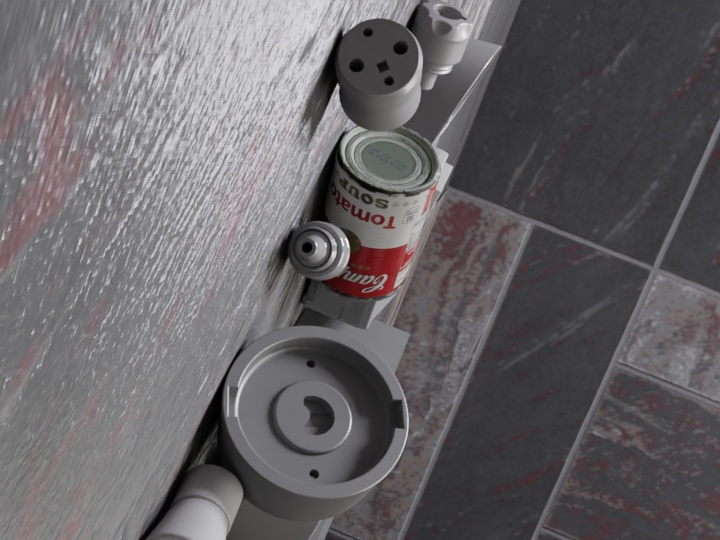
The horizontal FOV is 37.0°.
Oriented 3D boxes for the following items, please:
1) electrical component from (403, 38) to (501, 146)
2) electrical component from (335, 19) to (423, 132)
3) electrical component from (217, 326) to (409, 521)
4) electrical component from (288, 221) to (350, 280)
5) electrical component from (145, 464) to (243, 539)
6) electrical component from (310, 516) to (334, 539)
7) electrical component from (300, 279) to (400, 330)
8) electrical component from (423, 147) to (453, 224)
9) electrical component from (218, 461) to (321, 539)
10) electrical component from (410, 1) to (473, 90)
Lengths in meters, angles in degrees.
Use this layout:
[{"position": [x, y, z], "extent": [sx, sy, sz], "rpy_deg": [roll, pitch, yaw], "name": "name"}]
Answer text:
[{"position": [0.068, -0.148, 0.882], "extent": [0.099, 0.064, 0.099], "rpy_deg": [22, 90, -85], "name": "electrical component"}, {"position": [0.010, -0.101, 0.560], "extent": [0.055, 0.045, 0.045], "rpy_deg": [80, 32, -80], "name": "electrical component"}, {"position": [-0.032, 0.094, 0.628], "extent": [0.060, 0.108, 0.108], "rpy_deg": [116, 0, -53], "name": "electrical component"}, {"position": [-0.026, -0.012, 0.628], "extent": [0.061, 0.035, 0.035], "rpy_deg": [12, 100, -83], "name": "electrical component"}, {"position": [-0.087, 0.136, 0.577], "extent": [0.065, 0.044, 0.044], "rpy_deg": [-70, 179, -58], "name": "electrical component"}, {"position": [-0.062, 0.208, 0.958], "extent": [0.057, 0.078, 0.113], "rpy_deg": [100, 13, -54], "name": "electrical component"}, {"position": [0.000, 0.000, 0.808], "extent": [0.096, 0.061, 0.061], "rpy_deg": [-58, 169, -65], "name": "electrical component"}, {"position": [0.038, -0.062, 0.956], "extent": [0.061, 0.061, 0.096], "rpy_deg": [-61, 172, -54], "name": "electrical component"}, {"position": [-0.059, 0.132, 0.699], "extent": [0.108, 0.060, 0.108], "rpy_deg": [-56, -167, 19], "name": "electrical component"}, {"position": [0.055, -0.164, 0.796], "extent": [0.043, 0.043, 0.062], "rpy_deg": [-62, 174, -52], "name": "electrical component"}]
